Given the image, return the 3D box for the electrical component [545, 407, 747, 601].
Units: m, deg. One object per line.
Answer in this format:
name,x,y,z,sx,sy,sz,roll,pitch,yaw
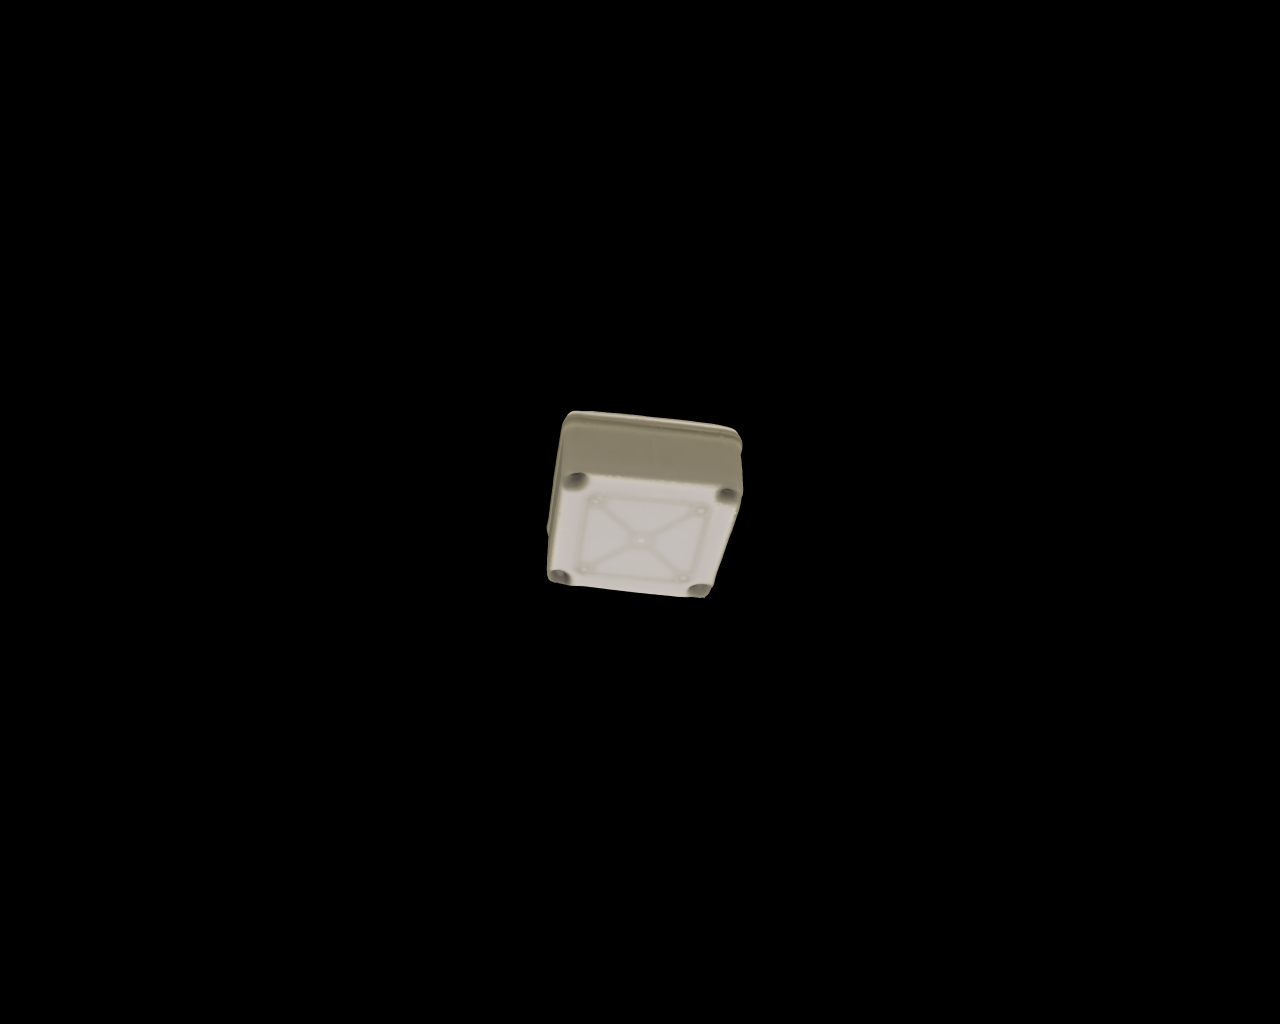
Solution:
electrical component,0.001,-0.003,0.650,0.109,0.056,0.108,6,-43,-7
